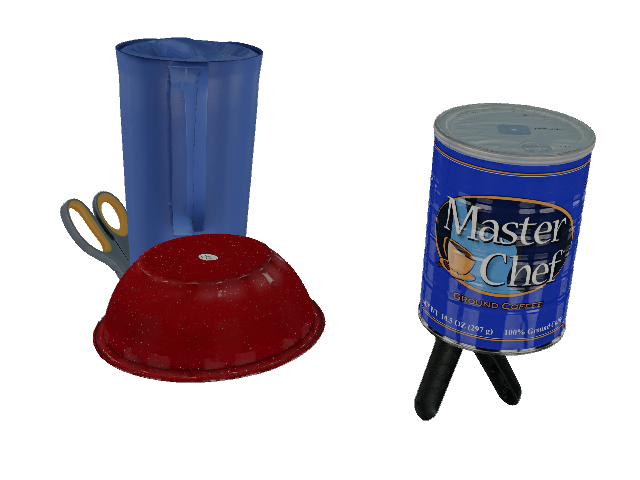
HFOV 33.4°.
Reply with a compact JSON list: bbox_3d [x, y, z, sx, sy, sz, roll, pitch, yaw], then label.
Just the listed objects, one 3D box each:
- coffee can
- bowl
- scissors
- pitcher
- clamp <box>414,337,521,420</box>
[{"bbox_3d":[0.121,-0.010,0.712,0.103,0.140,0.103,2,25,-1],"label":"coffee can"},{"bbox_3d":[-0.078,0.036,0.736,0.162,0.055,0.162,-2,21,0],"label":"bowl"},{"bbox_3d":[-0.202,0.027,1.156,0.016,0.201,0.096,-28,21,32],"label":"scissors"},{"bbox_3d":[-0.124,-0.063,0.997,0.145,0.243,0.148,17,23,37],"label":"pitcher"},{"bbox_3d":[0.125,0.081,0.972,0.120,0.171,0.039,-14,4,-39],"label":"clamp"}]
